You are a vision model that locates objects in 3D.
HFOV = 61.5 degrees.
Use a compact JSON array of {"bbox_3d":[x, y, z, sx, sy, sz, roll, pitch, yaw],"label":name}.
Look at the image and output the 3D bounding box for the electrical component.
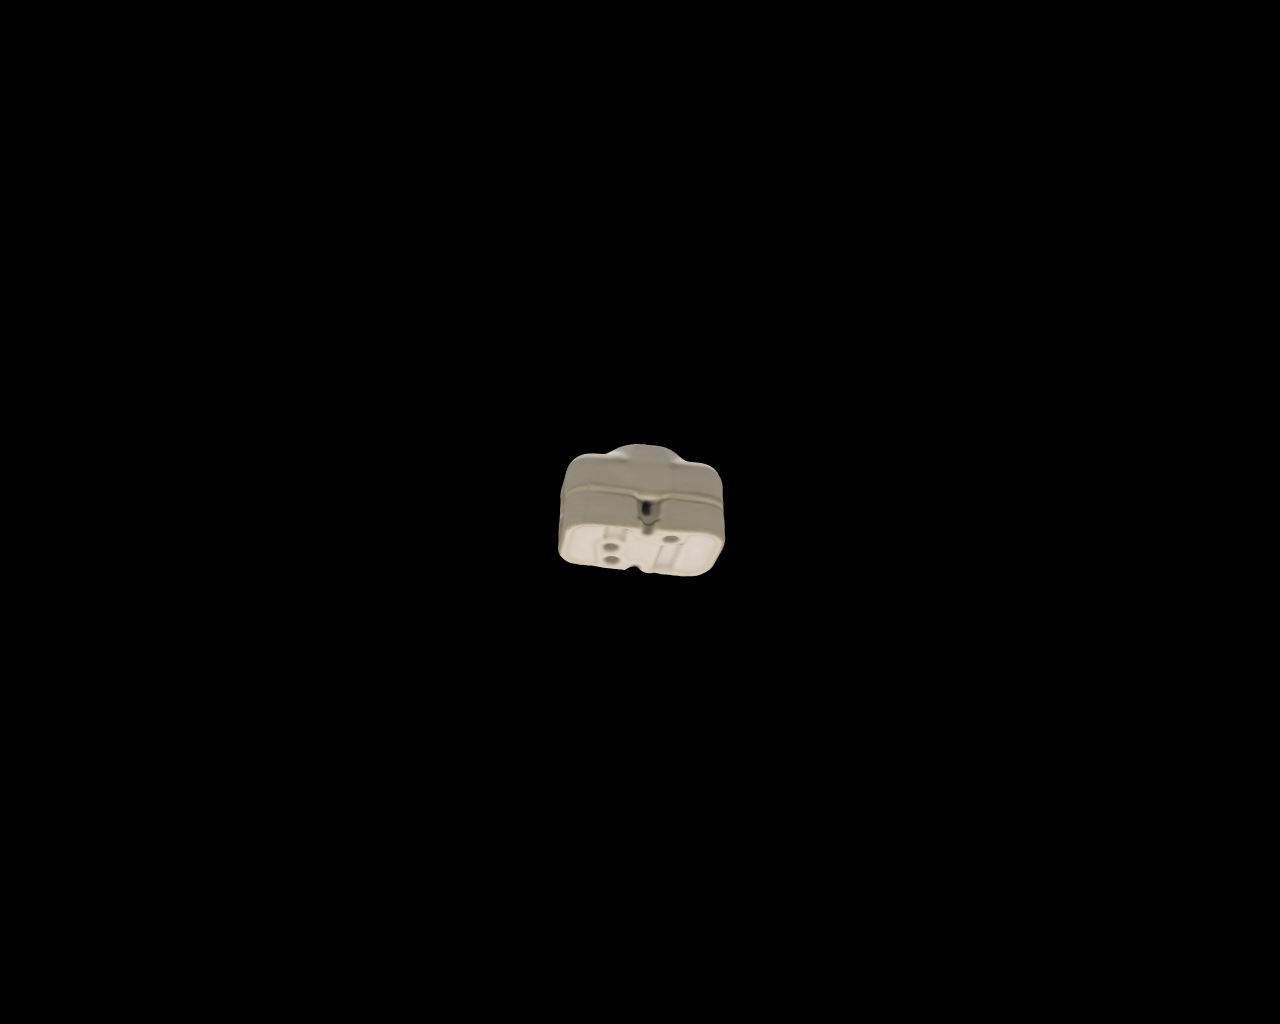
[{"bbox_3d":[0.001,-0.003,0.650,0.095,0.059,0.053,6,-32,-9],"label":"electrical component"}]
